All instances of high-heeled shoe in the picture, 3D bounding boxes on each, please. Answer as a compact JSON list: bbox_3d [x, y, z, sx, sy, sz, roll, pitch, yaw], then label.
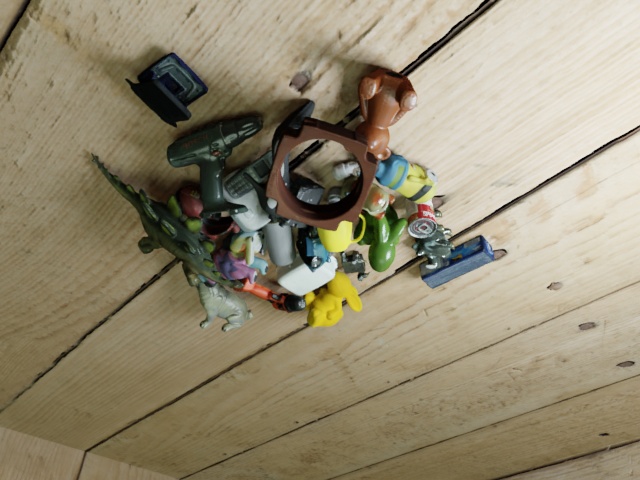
[{"bbox_3d":[-0.056,-0.169,1.171,0.145,0.086,0.248,39,97,-22],"label":"high-heeled shoe"}]

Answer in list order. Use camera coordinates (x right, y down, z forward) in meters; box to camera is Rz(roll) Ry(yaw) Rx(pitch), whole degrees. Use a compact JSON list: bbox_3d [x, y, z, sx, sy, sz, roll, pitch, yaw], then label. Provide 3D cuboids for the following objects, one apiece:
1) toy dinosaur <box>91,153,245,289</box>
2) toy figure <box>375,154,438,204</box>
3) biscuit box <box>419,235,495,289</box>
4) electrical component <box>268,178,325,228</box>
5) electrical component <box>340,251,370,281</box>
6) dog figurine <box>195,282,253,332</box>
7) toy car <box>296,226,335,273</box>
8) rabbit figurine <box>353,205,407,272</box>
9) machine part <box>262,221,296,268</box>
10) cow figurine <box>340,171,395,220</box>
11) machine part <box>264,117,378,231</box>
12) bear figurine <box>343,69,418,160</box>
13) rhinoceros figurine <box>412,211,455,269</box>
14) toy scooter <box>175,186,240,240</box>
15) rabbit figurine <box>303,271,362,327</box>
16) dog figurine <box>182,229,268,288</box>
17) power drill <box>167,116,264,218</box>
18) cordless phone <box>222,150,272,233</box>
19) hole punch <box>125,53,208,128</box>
[{"bbox_3d":[-0.372,-0.030,1.309,0.471,0.105,0.198,37,146,-2],"label":"toy dinosaur"},{"bbox_3d":[0.190,-0.146,1.251,0.180,0.082,0.089,16,137,-19],"label":"toy figure"},{"bbox_3d":[0.378,0.062,1.490,0.203,0.059,0.062,-29,129,29],"label":"biscuit box"},{"bbox_3d":[-0.049,-0.089,1.283,0.058,0.134,0.114,36,111,22],"label":"electrical component"},{"bbox_3d":[0.101,0.071,1.517,0.078,0.045,0.102,-6,137,6],"label":"electrical component"},{"bbox_3d":[-0.284,0.165,1.581,0.172,0.121,0.190,-3,131,-12],"label":"dog figurine"},{"bbox_3d":[-0.003,-0.004,1.408,0.103,0.109,0.161,-13,125,-20],"label":"toy car"},{"bbox_3d":[0.162,-0.005,1.339,0.121,0.170,0.159,10,138,-10],"label":"rabbit figurine"},{"bbox_3d":[-0.109,-0.012,1.408,0.079,0.079,0.243,-3,139,4],"label":"machine part"},{"bbox_3d":[0.101,-0.106,1.231,0.127,0.195,0.085,30,93,-20],"label":"cow figurine"},{"bbox_3d":[0.001,-0.132,1.087,0.201,0.087,0.201,16,117,-7],"label":"machine part"},{"bbox_3d":[0.116,-0.243,1.101,0.120,0.132,0.195,20,122,-1],"label":"bear figurine"},{"bbox_3d":[0.296,0.005,1.420,0.112,0.073,0.190,-16,135,16],"label":"rhinoceros figurine"},{"bbox_3d":[-0.274,-0.061,1.341,0.135,0.075,0.183,8,143,27],"label":"toy scooter"},{"bbox_3d":[0.045,0.171,1.584,0.162,0.122,0.173,14,117,-17],"label":"rabbit figurine"},{"bbox_3d":[-0.261,0.043,1.448,0.219,0.108,0.191,5,114,16],"label":"dog figurine"},{"bbox_3d":[-0.218,-0.156,1.195,0.232,0.086,0.207,-8,106,11],"label":"power drill"},{"bbox_3d":[-0.139,-0.117,1.266,0.184,0.089,0.146,-32,96,24],"label":"cordless phone"},{"bbox_3d":[-0.307,-0.307,1.097,0.116,0.092,0.142,4,151,44],"label":"hole punch"}]
